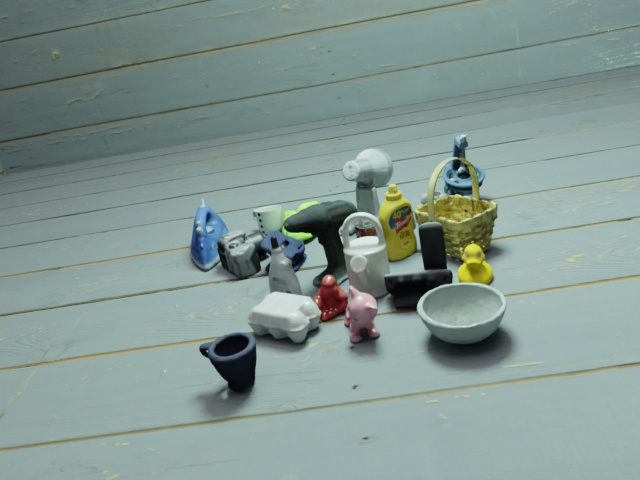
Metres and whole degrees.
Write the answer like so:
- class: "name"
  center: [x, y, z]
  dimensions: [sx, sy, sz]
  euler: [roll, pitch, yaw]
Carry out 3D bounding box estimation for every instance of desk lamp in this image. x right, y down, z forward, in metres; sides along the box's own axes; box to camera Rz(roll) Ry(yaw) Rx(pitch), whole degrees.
- class: "desk lamp"
  center: [0.134, -0.148, 1.682]
  dimensions: [0.117, 0.214, 0.204]
  euler: [3, 27, 30]

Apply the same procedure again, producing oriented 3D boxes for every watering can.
- class: "watering can"
  center: [0.105, 0.032, 1.300]
  dimensions: [0.101, 0.194, 0.172]
  euler: [-13, 23, -5]

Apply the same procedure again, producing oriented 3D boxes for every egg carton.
- class: "egg carton"
  center: [-0.076, 0.165, 1.231]
  dimensions: [0.149, 0.069, 0.107]
  euler: [4, 27, 31]

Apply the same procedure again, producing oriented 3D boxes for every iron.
- class: "iron"
  center: [-0.340, -0.023, 1.694]
  dimensions: [0.118, 0.142, 0.258]
  euler: [-12, 23, -2]

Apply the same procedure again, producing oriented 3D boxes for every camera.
- class: "camera"
  center: [-0.202, 0.022, 1.579]
  dimensions: [0.137, 0.101, 0.142]
  euler: [-23, 26, -27]

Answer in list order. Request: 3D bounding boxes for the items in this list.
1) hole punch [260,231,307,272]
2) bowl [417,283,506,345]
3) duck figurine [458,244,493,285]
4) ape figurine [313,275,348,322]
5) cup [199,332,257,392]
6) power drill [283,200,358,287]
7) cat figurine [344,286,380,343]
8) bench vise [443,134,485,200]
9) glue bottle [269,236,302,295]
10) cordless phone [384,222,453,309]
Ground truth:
- class: "hole punch"
  center: [-0.095, 0.027, 1.534]
  dimensions: [0.101, 0.091, 0.109]
  euler: [-2, 25, 20]
- class: "bowl"
  center: [0.274, 0.151, 1.100]
  dimensions: [0.167, 0.075, 0.167]
  euler: [-9, 23, 4]
- class: "duck figurine"
  center: [0.347, 0.049, 1.290]
  dimensions: [0.077, 0.086, 0.105]
  euler: [-3, 24, 17]
- class: "ape figurine"
  center: [0.022, 0.121, 1.261]
  dimensions: [0.077, 0.092, 0.076]
  euler: [-4, 24, 15]
- class: "cup"
  center: [-0.168, 0.235, 1.077]
  dimensions: [0.117, 0.095, 0.092]
  euler: [-1, 25, 22]
- class: "power drill"
  center: [0.013, 0.005, 1.385]
  dimensions: [0.075, 0.209, 0.230]
  euler: [9, 30, 39]
- class: "cat figurine"
  center: [0.080, 0.139, 1.160]
  dimensions: [0.067, 0.118, 0.127]
  euler: [-13, 23, -6]
- class: "bench vise"
  center: [0.405, -0.217, 1.711]
  dimensions: [0.122, 0.220, 0.206]
  euler: [-19, 24, -19]
- class: "glue bottle"
  center: [-0.089, 0.070, 1.324]
  dimensions: [0.077, 0.173, 0.037]
  euler: [4, 27, 31]
- class: "cordless phone"
  center: [0.207, 0.048, 1.229]
  dimensions: [0.147, 0.185, 0.094]
  euler: [-7, 23, 9]
